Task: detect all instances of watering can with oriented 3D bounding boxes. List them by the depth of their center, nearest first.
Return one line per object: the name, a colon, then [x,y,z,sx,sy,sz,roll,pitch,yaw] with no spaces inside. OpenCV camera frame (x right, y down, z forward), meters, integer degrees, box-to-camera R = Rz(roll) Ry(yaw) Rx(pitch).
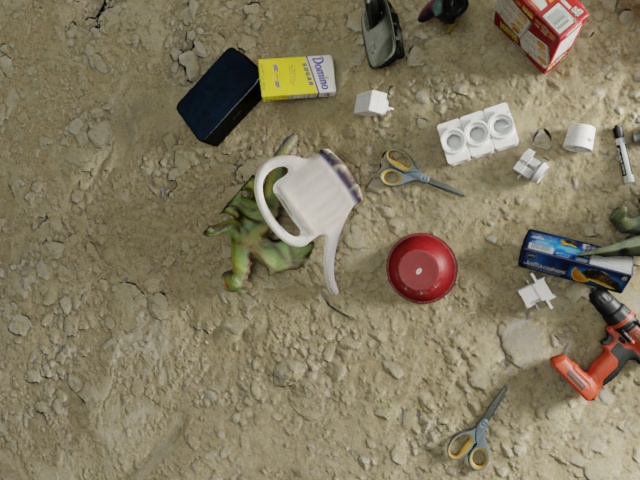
watering can: [0.004,-0.060,1.182,0.225,0.104,0.345,-38,103,-6]

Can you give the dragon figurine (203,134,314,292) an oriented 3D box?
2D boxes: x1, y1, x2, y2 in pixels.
dragon figurine: [-0.119,-0.034,1.251,0.242,0.123,0.408,43,99,-4]
